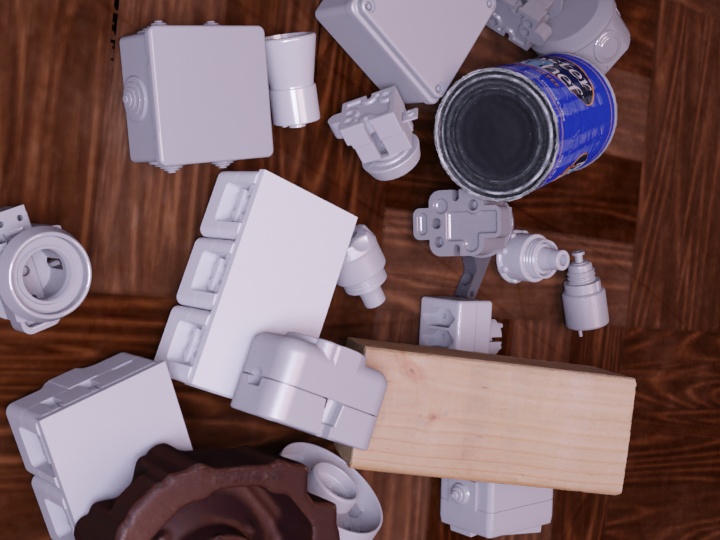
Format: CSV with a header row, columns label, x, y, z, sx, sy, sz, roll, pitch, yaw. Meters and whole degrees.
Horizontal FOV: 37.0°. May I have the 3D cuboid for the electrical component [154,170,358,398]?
label,x,y,z,sx,sy,sz,roll,pitch,yaw
electrical component,-0.074,0.015,0.753,0.089,0.062,0.150,25,78,-38

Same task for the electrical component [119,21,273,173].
label,x,y,z,sx,sy,sz,roll,pitch,yaw
electrical component,-0.110,-0.117,0.721,0.100,0.048,0.099,-10,100,-39

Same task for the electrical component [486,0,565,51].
label,x,y,z,sx,sy,sz,roll,pitch,yaw
electrical component,0.143,-0.226,0.916,0.055,0.066,0.048,-48,166,-27

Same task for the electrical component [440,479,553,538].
label,x,y,z,sx,sy,sz,roll,pitch,yaw
electrical component,0.113,0.196,0.924,0.096,0.062,0.061,-2,95,-39

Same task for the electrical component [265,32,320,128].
label,x,y,z,sx,sy,sz,roll,pitch,yaw
electrical component,-0.050,-0.136,0.775,0.044,0.044,0.065,-20,111,-37

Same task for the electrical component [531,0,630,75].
label,x,y,z,sx,sy,sz,roll,pitch,yaw
electrical component,0.193,-0.207,0.945,0.051,0.080,0.080,43,68,-39

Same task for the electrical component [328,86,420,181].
label,x,y,z,sx,sy,sz,roll,pitch,yaw
electrical component,0.017,-0.102,0.825,0.048,0.066,0.055,-84,151,-48

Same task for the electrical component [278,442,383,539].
label,x,y,z,sx,sy,sz,roll,pitch,yaw
electrical component,-0.035,0.176,0.781,0.099,0.099,0.064,22,114,-39

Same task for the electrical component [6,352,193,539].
label,x,y,z,sx,sy,sz,roll,pitch,yaw
electrical component,-0.157,0.140,0.696,0.089,0.062,0.150,-26,110,-35

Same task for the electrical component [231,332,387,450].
label,x,y,z,sx,sy,sz,roll,pitch,yaw
electrical component,-0.031,0.078,0.717,0.095,0.054,0.059,26,78,-38

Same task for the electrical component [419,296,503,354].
label,x,y,z,sx,sy,sz,roll,pitch,yaw
electrical component,0.093,0.057,0.905,0.077,0.047,0.065,1,93,-40

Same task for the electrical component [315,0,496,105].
label,x,y,z,sx,sy,sz,roll,pitch,yaw
electrical component,0.038,-0.202,0.831,0.109,0.056,0.108,44,67,-33

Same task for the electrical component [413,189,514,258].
label,x,y,z,sx,sy,sz,roll,pitch,yaw
electrical component,0.092,-0.038,0.882,0.057,0.078,0.058,-3,92,-58

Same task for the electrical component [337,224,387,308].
label,x,y,z,sx,sy,sz,roll,pitch,yaw
electrical component,0.000,0.000,0.826,0.043,0.043,0.062,-41,119,-29

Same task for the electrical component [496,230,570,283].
label,x,y,z,sx,sy,sz,roll,pitch,yaw
electrical component,0.154,-0.010,0.940,0.048,0.062,0.048,-4,97,-39

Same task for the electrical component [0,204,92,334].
label,x,y,z,sx,sy,sz,roll,pitch,yaw
electrical component,-0.199,0.001,0.652,0.058,0.057,0.078,-25,109,-35

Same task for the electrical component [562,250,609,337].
label,x,y,z,sx,sy,sz,roll,pitch,yaw
electrical component,0.208,0.021,1.002,0.040,0.040,0.078,-20,106,-37
